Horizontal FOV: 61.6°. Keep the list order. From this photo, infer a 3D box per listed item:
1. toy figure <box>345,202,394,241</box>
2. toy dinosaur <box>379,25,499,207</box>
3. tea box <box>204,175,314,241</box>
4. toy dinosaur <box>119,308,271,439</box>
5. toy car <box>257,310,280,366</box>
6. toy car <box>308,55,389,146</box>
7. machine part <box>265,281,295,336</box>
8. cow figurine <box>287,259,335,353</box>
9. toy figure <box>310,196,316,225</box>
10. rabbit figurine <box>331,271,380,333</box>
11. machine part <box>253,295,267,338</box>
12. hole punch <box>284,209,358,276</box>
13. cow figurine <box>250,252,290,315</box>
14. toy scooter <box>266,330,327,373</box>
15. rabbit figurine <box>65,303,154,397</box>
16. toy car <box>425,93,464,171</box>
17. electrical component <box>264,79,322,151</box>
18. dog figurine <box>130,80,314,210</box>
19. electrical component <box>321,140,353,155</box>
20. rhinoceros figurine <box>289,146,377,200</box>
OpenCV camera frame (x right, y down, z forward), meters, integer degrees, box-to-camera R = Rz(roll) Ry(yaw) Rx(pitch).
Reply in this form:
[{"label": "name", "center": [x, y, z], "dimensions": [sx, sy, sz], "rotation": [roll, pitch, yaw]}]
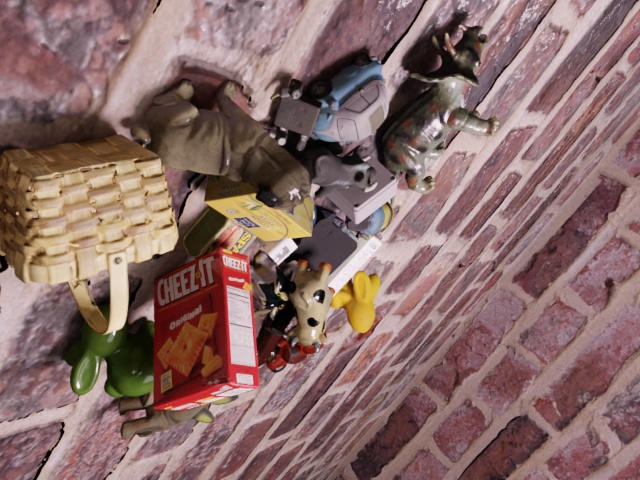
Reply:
[{"label": "toy figure", "center": [0.103, -0.049, 1.126], "dimensions": [0.082, 0.089, 0.180], "rotation": [-51, 176, 15]}, {"label": "toy dinosaur", "center": [0.191, -0.210, 1.035], "dimensions": [0.192, 0.131, 0.404], "rotation": [25, 129, -20]}, {"label": "tea box", "center": [-0.089, -0.060, 0.839], "dimensions": [0.098, 0.068, 0.169], "rotation": [-7, 157, 28]}, {"label": "toy dinosaur", "center": [-0.254, 0.269, 1.025], "dimensions": [0.198, 0.105, 0.471], "rotation": [7, 137, -35]}, {"label": "toy car", "center": [-0.117, 0.223, 1.279], "dimensions": [0.202, 0.053, 0.089], "rotation": [-60, 160, 19]}, {"label": "toy car", "center": [0.055, -0.211, 0.861], "dimensions": [0.162, 0.103, 0.109], "rotation": [-38, 153, -10]}, {"label": "machine part", "center": [-0.071, 0.145, 1.169], "dimensions": [0.039, 0.084, 0.139], "rotation": [46, 54, -31]}, {"label": "cow figurine", "center": [-0.018, 0.141, 1.085], "dimensions": [0.194, 0.086, 0.127], "rotation": [82, 25, -53]}, {"label": "toy figure", "center": [-0.045, -0.074, 0.957], "dimensions": [0.154, 0.064, 0.058], "rotation": [69, 28, -57]}, {"label": "rabbit figurine", "center": [0.077, 0.140, 1.304], "dimensions": [0.162, 0.173, 0.121], "rotation": [-48, 149, 15]}, {"label": "machine part", "center": [-0.194, 0.190, 1.125], "dimensions": [0.179, 0.056, 0.179], "rotation": [-34, 151, -22]}, {"label": "hole punch", "center": [-0.002, -0.003, 1.103], "dimensions": [0.142, 0.092, 0.115], "rotation": [-43, 126, 17]}, {"label": "cow figurine", "center": [-0.093, 0.103, 1.098], "dimensions": [0.068, 0.098, 0.167], "rotation": [-44, 154, -16]}, {"label": "toy scooter", "center": [-0.063, 0.270, 1.402], "dimensions": [0.184, 0.075, 0.135], "rotation": [-31, 149, -17]}, {"label": "rabbit figurine", "center": [-0.336, 0.172, 0.877], "dimensions": [0.159, 0.121, 0.170], "rotation": [-31, 132, -12]}, {"label": "toy car", "center": [0.249, -0.229, 1.155], "dimensions": [0.073, 0.056, 0.201], "rotation": [-22, 145, -37]}, {"label": "electrical component", "center": [-0.042, -0.185, 0.803], "dimensions": [0.102, 0.078, 0.045], "rotation": [-60, -172, 36]}, {"label": "dog figurine", "center": [-0.120, -0.102, 0.673], "dimensions": [0.172, 0.191, 0.121], "rotation": [-27, 148, -29]}, {"label": "electrical component", "center": [0.025, -0.178, 0.952], "dimensions": [0.094, 0.021, 0.063], "rotation": [-25, 147, -32]}, {"label": "rhinoceros figurine", "center": [0.026, -0.121, 0.916], "dimensions": [0.112, 0.073, 0.190], "rotation": [-22, 164, 32]}]
